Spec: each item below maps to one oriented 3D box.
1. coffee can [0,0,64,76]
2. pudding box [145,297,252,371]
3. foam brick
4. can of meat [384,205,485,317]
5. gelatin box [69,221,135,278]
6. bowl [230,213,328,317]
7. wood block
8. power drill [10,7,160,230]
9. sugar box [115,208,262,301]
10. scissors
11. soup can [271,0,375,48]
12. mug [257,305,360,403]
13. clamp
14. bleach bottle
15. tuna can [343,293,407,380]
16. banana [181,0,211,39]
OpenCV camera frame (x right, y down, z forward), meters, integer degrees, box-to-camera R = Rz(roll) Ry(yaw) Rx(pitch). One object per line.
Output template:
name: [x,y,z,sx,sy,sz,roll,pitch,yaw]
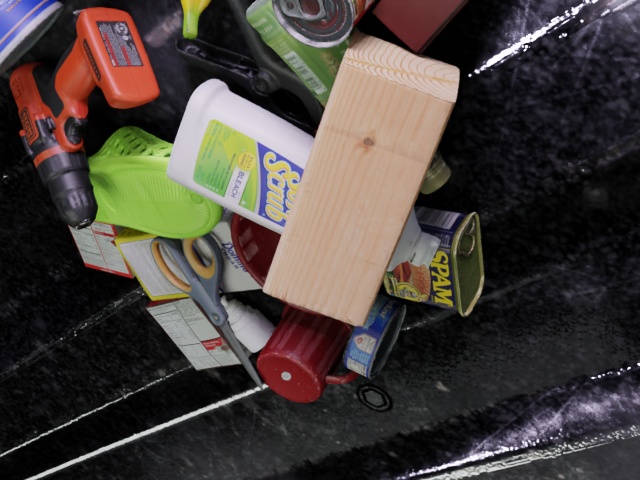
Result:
coffee can: [-0.331,-0.237,1.016,0.140,0.102,0.103,45,139,-12]
pudding box: [-0.142,0.103,1.275,0.090,0.039,0.113,-13,119,43]
foam brick: [0.087,-0.194,0.820,0.051,0.053,0.078,39,138,-5]
can of meat: [0.105,0.016,1.012,0.084,0.057,0.102,13,135,27]
gelatin box: [-0.252,-0.002,1.252,0.073,0.030,0.089,12,135,26]
bowl: [-0.007,0.001,1.072,0.162,0.055,0.162,18,137,18]
wood block: [0.032,-0.047,0.855,0.091,0.090,0.206,20,118,-1]
power drill: [-0.232,-0.123,1.046,0.188,0.057,0.184,-34,75,43]
sugar box: [-0.137,0.014,1.180,0.177,0.048,0.093,-9,123,35]
scissors: [-0.103,0.067,1.140,0.202,0.016,0.096,49,132,-2]
soup can: [0.015,-0.203,0.820,0.068,0.102,0.068,18,137,18]
mug: [-0.007,0.128,1.176,0.117,0.081,0.093,15,136,21]
clamp: [-0.054,-0.150,0.969,0.171,0.039,0.120,49,148,-16]
bleach bottle: [-0.008,-0.047,0.958,0.251,0.068,0.103,26,116,7]
tuna can: [0.057,0.099,1.102,0.034,0.086,0.086,24,139,14]
banana: [-0.090,-0.264,0.862,0.037,0.070,0.198,-2,131,-16]
